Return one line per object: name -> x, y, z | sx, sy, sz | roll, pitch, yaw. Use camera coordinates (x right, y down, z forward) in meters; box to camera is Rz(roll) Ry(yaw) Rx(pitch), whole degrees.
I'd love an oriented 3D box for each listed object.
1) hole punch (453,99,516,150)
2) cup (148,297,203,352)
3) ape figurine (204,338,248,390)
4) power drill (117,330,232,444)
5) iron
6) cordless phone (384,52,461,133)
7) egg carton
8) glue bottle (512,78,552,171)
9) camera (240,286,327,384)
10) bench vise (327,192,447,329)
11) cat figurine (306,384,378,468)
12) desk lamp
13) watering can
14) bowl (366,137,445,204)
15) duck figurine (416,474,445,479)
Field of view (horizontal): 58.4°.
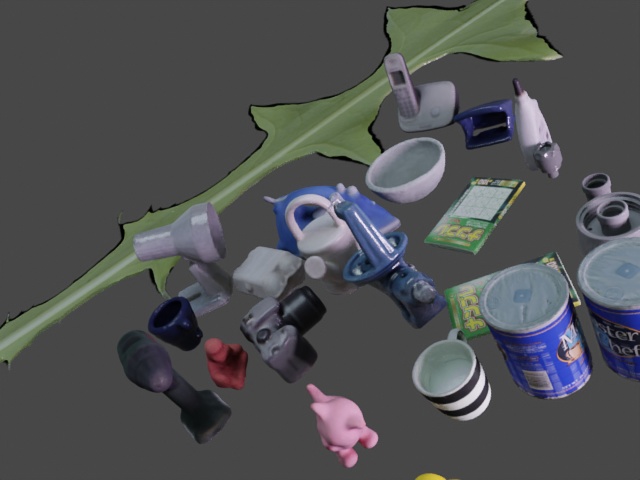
hole punch -> 0.331, -0.249, 1.157 | 0.108, 0.091, 0.101 | -9, 40, 32
cup -> -0.264, 0.174, 1.112 | 0.117, 0.095, 0.092 | 9, 51, 46
ape figurine -> -0.167, 0.207, 0.989 | 0.078, 0.092, 0.075 | -47, 35, -20
power drill -> -0.236, 0.229, 0.911 | 0.076, 0.209, 0.228 | -46, 35, -18
iron -> 0.015, -0.056, 1.129 | 0.257, 0.142, 0.119 | -12, 38, 29
cordless phone -> 0.223, -0.335, 1.275 | 0.147, 0.185, 0.094 | -2, 44, 39
egg carton -> -0.103, 0.070, 1.133 | 0.149, 0.070, 0.107 | 7, 50, 45
glue bottle -> 0.365, -0.209, 1.000 | 0.037, 0.174, 0.078 | -3, 44, 38
camera -> -0.054, 0.142, 0.969 | 0.137, 0.101, 0.142 | -40, 33, -10
bench vise -> 0.104, 0.019, 0.884 | 0.206, 0.220, 0.122 | 11, 53, 47
cat figurine -> 0.021, 0.238, 0.765 | 0.067, 0.118, 0.127 | -39, 33, -9
desk lamp -> -0.262, 0.043, 1.170 | 0.203, 0.214, 0.117 | -26, 34, 10
watering can -> 0.011, 0.003, 1.008 | 0.101, 0.195, 0.172 | -30, 33, 5
bowl -> 0.179, -0.126, 1.142 | 0.167, 0.075, 0.167 | -22, 34, 17
duck figurine -> 0.136, 0.290, 0.630 | 0.104, 0.086, 0.077 | -18, 36, 22
